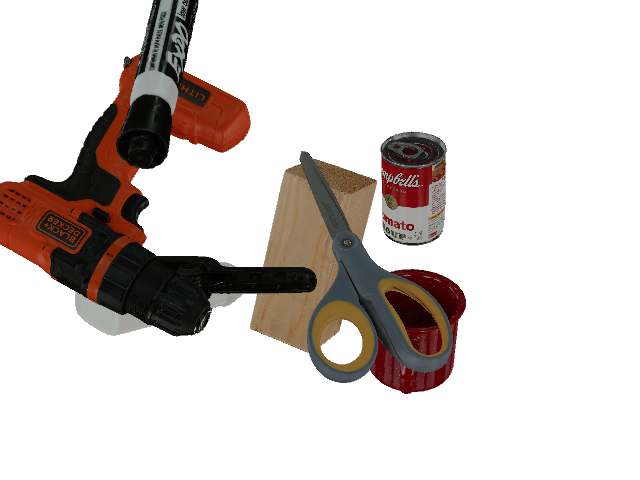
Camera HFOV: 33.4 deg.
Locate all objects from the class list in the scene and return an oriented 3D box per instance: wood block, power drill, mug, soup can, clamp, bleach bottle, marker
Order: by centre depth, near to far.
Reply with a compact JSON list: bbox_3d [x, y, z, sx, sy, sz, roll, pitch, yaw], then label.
[{"bbox_3d":[-0.062,-0.070,0.419,0.020,0.020,0.121,0,44,2],"label":"marker"},{"bbox_3d":[-0.129,-0.037,0.789,0.184,0.187,0.057,28,-27,6],"label":"power drill"},{"bbox_3d":[0.084,0.093,0.982,0.093,0.081,0.117,3,34,4],"label":"mug"},{"bbox_3d":[-0.131,0.045,1.069,0.210,0.036,0.164,9,19,42],"label":"clamp"},{"bbox_3d":[0.098,-0.054,1.128,0.068,0.102,0.068,-2,37,1],"label":"soup can"},{"bbox_3d":[-0.010,0.017,1.293,0.090,0.206,0.090,20,21,18],"label":"wood block"},{"bbox_3d":[-0.200,0.067,1.453,0.250,0.068,0.103,-11,26,-44],"label":"bleach bottle"}]

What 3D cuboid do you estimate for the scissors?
[{"bbox_3d":[0.005,0.018,0.689,0.096,0.016,0.202,-27,52,-20],"label":"scissors"}]
